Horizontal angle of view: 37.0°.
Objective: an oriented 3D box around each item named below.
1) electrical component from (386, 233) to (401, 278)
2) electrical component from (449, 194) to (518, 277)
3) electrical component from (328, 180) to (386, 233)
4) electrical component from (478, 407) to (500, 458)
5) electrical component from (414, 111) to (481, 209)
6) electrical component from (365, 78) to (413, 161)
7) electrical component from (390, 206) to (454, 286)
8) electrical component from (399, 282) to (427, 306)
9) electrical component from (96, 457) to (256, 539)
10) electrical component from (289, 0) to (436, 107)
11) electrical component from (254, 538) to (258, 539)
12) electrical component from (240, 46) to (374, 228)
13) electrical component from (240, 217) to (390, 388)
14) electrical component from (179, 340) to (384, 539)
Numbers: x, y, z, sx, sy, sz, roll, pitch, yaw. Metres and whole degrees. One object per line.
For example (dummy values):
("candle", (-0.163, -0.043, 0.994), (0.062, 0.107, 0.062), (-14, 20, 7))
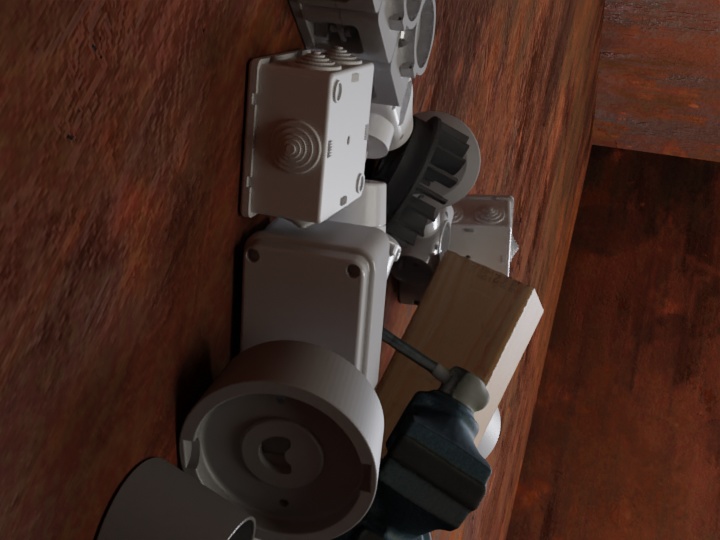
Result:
("electrical component", (0.000, 0.000, 0.795), (0.048, 0.048, 0.062), (51, 58, -71))
("electrical component", (0.110, -0.028, 1.087), (0.048, 0.100, 0.099), (-82, 172, -47))
("electrical component", (-0.009, -0.037, 0.716), (0.055, 0.055, 0.047), (-23, 118, -73))
("electrical component", (0.087, 0.150, 1.110), (0.060, 0.108, 0.108), (60, 42, -59))
("electrical component", (0.061, -0.092, 0.897), (0.051, 0.080, 0.080), (-38, 136, -77))
("electrical component", (0.007, -0.104, 0.748), (0.077, 0.043, 0.079), (67, 36, -65))
("electrical component", (0.055, -0.040, 0.974), (0.079, 0.044, 0.077), (80, 24, -50))
("electrical component", (0.068, 0.010, 1.051), (0.055, 0.047, 0.055), (10, 90, -76))
("electrical component", (-0.096, 0.152, 0.537), (0.099, 0.064, 0.099), (-61, 168, -23))
("electrical component", (0.004, -0.177, 0.653), (0.150, 0.062, 0.089), (67, 36, -65))
("electrical component", (-0.063, 0.164, 0.659), (0.045, 0.045, 0.055), (-61, 156, -51))
("electrical component", (-0.028, -0.078, 0.622), (0.100, 0.048, 0.099), (-42, 140, -67))
("electrical component", (-0.028, 0.031, 0.638), (0.057, 0.078, 0.113), (-53, 150, -66))
("electrical component", (-0.038, 0.089, 0.591), (0.060, 0.108, 0.108), (-67, 162, -60))
